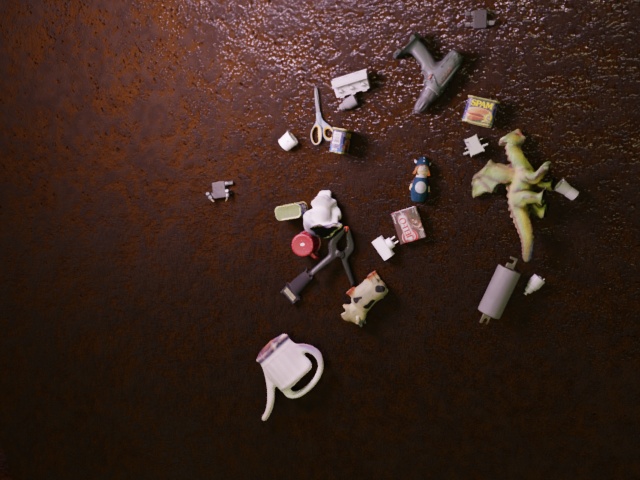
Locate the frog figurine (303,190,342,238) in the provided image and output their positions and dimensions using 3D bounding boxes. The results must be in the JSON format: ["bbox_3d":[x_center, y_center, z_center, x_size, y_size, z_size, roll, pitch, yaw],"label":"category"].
[{"bbox_3d":[0.006,-0.091,1.814,0.137,0.120,0.163,-12,56,1],"label":"frog figurine"}]

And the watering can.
[{"bbox_3d":[-0.146,0.489,1.876,0.345,0.104,0.225,-43,83,13],"label":"watering can"}]

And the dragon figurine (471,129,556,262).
[{"bbox_3d":[0.610,-0.155,1.660,0.244,0.122,0.408,17,96,30],"label":"dragon figurine"}]
